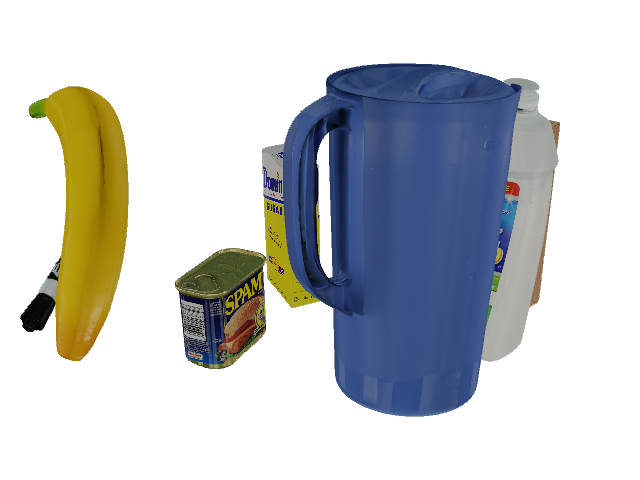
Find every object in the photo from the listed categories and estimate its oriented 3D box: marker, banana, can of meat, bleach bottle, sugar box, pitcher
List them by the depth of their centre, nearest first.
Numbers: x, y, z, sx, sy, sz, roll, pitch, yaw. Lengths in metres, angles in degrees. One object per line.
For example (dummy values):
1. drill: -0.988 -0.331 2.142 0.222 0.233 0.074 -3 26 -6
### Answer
1. banana: -0.139 -0.027 0.632 0.037 0.198 0.070 12 -43 -33
2. pitcher: 0.058 0.000 0.762 0.149 0.243 0.145 5 20 10
3. marker: -0.193 0.021 0.815 0.020 0.121 0.020 16 -37 13
4. bleach bottle: 0.147 -0.022 0.932 0.103 0.251 0.067 27 37 34
5. can of meat: -0.095 0.067 1.051 0.058 0.084 0.101 11 27 26
6. sugar box: -0.035 -0.019 1.275 0.048 0.176 0.093 -13 25 -19

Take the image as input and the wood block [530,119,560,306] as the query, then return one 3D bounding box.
1. wood block: 0.186 -0.028 1.144 0.090 0.206 0.090 20 28 38
